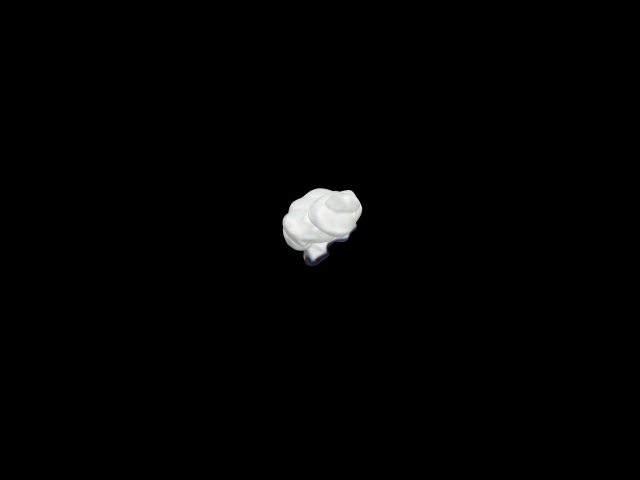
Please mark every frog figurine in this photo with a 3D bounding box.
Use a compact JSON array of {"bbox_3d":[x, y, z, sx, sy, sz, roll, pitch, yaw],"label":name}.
[{"bbox_3d":[0.003,-0.043,0.850,0.138,0.124,0.156,-21,-22,-9],"label":"frog figurine"}]
